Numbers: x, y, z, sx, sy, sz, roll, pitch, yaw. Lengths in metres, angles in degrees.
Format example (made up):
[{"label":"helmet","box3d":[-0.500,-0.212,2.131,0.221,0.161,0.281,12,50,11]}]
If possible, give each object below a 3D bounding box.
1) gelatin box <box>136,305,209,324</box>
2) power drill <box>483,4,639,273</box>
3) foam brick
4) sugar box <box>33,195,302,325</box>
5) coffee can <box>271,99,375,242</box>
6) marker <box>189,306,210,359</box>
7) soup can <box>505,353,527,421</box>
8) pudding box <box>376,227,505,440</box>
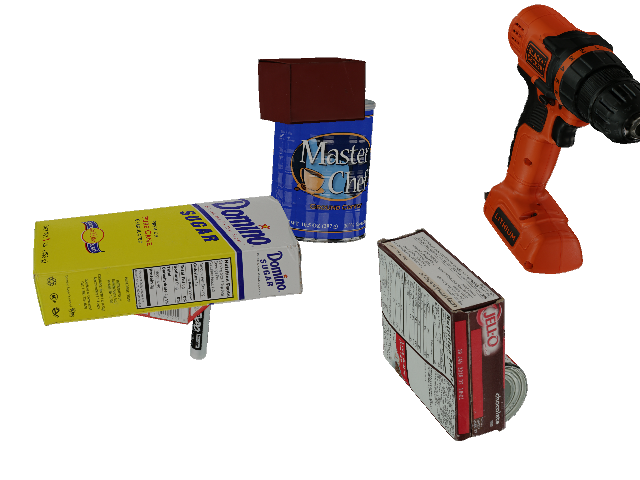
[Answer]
[{"label":"gelatin box","box3d":[-0.142,0.042,0.956,0.089,0.030,0.073,9,21,18]},{"label":"power drill","box3d":[0.189,-0.070,0.834,0.057,0.188,0.184,-2,34,-15]},{"label":"foam brick","box3d":[-0.007,-0.127,0.902,0.078,0.051,0.053,-7,16,-32]},{"label":"sugar box","box3d":[-0.107,0.011,0.743,0.176,0.048,0.093,-9,27,-10]},{"label":"coffee can","box3d":[0.001,-0.077,1.102,0.103,0.140,0.103,3,12,-1]},{"label":"marker","box3d":[-0.132,0.083,1.186,0.020,0.121,0.020,6,37,-5]},{"label":"soup can","box3d":[0.132,0.114,0.959,0.068,0.068,0.102,0,25,-25]},{"label":"pudding box","box3d":[0.073,0.055,0.659,0.039,0.090,0.114,-13,26,-18]}]
